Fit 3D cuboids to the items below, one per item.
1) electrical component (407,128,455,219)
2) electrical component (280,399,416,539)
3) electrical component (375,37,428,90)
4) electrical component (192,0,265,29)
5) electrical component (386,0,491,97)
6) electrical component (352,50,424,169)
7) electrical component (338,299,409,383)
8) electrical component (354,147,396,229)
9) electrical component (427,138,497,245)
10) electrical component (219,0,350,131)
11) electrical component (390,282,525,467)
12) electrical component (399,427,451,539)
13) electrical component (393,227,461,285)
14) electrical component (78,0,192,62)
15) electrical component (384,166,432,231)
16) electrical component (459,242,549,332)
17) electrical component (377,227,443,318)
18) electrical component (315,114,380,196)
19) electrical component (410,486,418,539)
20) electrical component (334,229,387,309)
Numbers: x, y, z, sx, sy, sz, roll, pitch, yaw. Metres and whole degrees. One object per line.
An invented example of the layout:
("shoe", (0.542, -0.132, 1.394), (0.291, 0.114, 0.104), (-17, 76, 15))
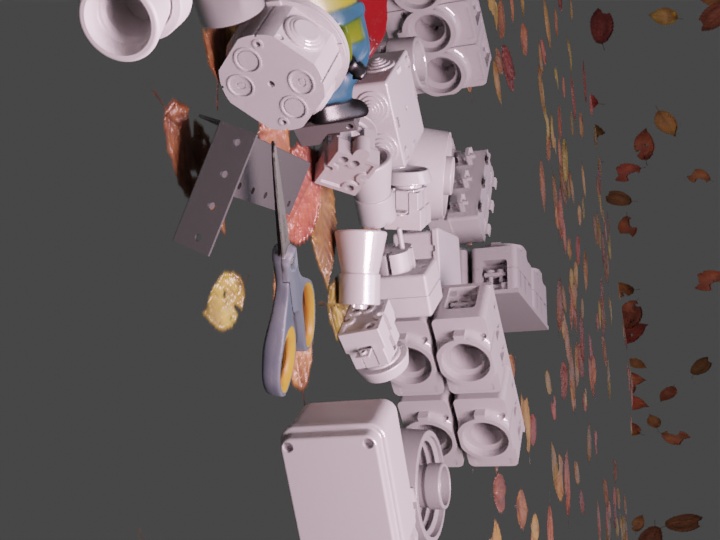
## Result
("electrical component", (0.065, -0.101, 1.115), (0.099, 0.064, 0.099), (5, 90, -82))
("electrical component", (-0.008, 0.156, 0.778), (0.057, 0.078, 0.113), (-52, 134, -68))
("electrical component", (0.037, -0.198, 1.042), (0.055, 0.047, 0.055), (-5, 90, -71))
("electrical component", (-0.087, -0.205, 0.682), (0.079, 0.043, 0.077), (-71, 150, -51))
("electrical component", (0.075, -0.259, 1.103), (0.061, 0.089, 0.150), (-75, 153, -45))
("electrical component", (0.021, -0.146, 0.982), (0.099, 0.048, 0.099), (-64, 145, -55))
("electrical component", (0.013, 0.062, 0.914), (0.066, 0.048, 0.055), (-67, 140, -54))
("electrical component", (0.011, -0.070, 0.948), (0.044, 0.044, 0.065), (-70, 154, -52))
("electrical component", (0.118, -0.084, 1.230), (0.121, 0.063, 0.078), (-76, 154, -43))
("electrical component", (-0.051, -0.138, 0.719), (0.051, 0.080, 0.080), (-67, 148, -44))
("electrical component", (0.088, 0.107, 1.030), (0.060, 0.105, 0.186), (-70, 149, -51))
("electrical component", (0.047, 0.192, 0.958), (0.108, 0.060, 0.108), (-5, 90, -71))
("electrical component", (0.068, 0.007, 1.084), (0.100, 0.048, 0.099), (14, 73, -71))
("electrical component", (-0.118, -0.141, 0.573), (0.055, 0.045, 0.045), (-66, 147, -55))
("electrical component", (0.046, -0.071, 1.045), (0.066, 0.048, 0.055), (-41, 132, -68))
("electrical component", (0.145, 0.022, 1.219), (0.186, 0.105, 0.060), (39, 49, -65))
("electrical component", (0.031, -0.001, 0.950), (0.047, 0.066, 0.076), (-51, 133, -64))
("electrical component", (-0.010, -0.099, 0.868), (0.066, 0.048, 0.055), (-48, -147, 48))
("electrical component", (0.018, 0.205, 0.875), (0.078, 0.058, 0.057), (23, 67, -69))
("electrical component", (0.000, 0.000, 0.898), (0.044, 0.044, 0.065), (7, 84, -71))
